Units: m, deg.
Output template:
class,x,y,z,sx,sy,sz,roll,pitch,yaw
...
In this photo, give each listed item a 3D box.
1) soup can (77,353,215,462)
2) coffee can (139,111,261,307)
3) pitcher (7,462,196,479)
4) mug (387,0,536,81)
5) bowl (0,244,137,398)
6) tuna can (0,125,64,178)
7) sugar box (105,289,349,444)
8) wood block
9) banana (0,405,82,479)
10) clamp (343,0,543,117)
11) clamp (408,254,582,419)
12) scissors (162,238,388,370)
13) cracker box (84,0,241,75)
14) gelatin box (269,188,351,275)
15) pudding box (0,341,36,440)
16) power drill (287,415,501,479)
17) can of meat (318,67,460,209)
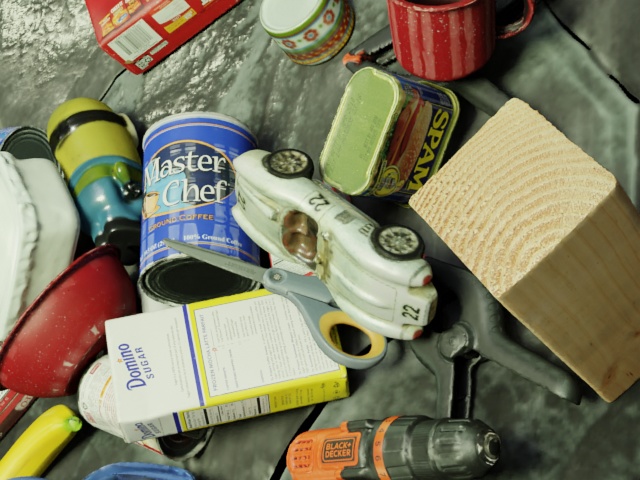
class,x,y,z,sx,sy,sz,roll,pitch,yaw
soup can,-0.145,0.137,0.887,0.102,0.068,0.068,12,74,38
coffee can,-0.103,-0.025,0.918,0.103,0.102,0.140,-18,58,25
pitcher,-0.147,0.236,0.783,0.243,0.144,0.149,-9,72,39
mug,0.105,-0.177,0.813,0.117,0.081,0.093,-1,53,10
bowl,-0.209,0.083,0.926,0.055,0.162,0.162,38,90,8
tuna can,-0.304,-0.073,1.087,0.034,0.086,0.086,2,68,36
sugar box,-0.072,0.092,0.827,0.176,0.048,0.093,-12,55,-4
wood block,0.154,0.014,0.661,0.090,0.205,0.091,-45,51,6
banana,-0.270,0.209,0.940,0.037,0.069,0.198,40,103,-3
clamp,0.117,-0.161,0.883,0.210,0.036,0.164,9,76,36
clamp,0.101,0.087,0.769,0.120,0.039,0.171,-43,46,13
scissors,-0.028,0.048,0.813,0.201,0.016,0.096,7,51,-1
cracker box,-0.172,-0.299,1.124,0.164,0.072,0.214,-34,52,14
gelatin box,-0.006,0.001,0.889,0.073,0.030,0.089,-25,56,22
pudding box,-0.323,0.135,1.025,0.090,0.039,0.114,-48,52,3
power drill,0.040,0.211,0.714,0.185,0.057,0.187,-18,55,47
can of meat,0.053,-0.080,0.835,0.058,0.083,0.102,29,104,36
